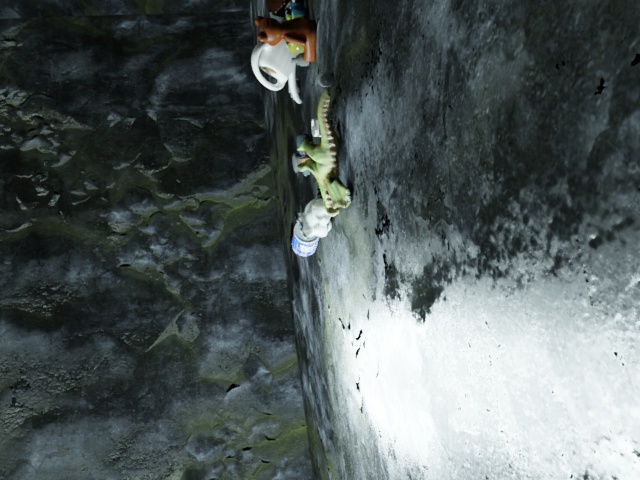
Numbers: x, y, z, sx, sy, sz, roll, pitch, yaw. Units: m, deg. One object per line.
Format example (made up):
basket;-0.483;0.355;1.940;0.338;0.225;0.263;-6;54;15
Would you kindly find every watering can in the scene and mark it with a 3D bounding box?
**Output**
watering can;-0.132;-0.657;1.919;0.346;0.105;0.224;17;-84;-61

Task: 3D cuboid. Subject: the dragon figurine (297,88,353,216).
dragon figurine;0.038;-0.204;1.447;0.246;0.123;0.402;61;163;23

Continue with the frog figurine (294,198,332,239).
frog figurine;0.005;-0.085;1.694;0.157;0.121;0.141;-41;36;33
